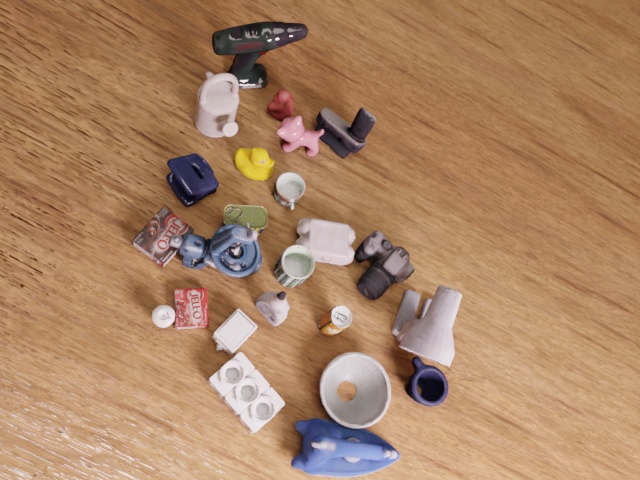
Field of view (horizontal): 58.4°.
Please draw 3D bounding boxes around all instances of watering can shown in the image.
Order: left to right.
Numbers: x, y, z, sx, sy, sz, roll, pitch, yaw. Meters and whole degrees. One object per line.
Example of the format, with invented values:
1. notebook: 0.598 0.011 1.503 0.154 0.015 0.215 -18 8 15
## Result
1. watering can: -0.240 -0.329 1.373 0.101 0.194 0.173 -40 86 -24

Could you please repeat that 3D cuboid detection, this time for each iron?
1. iron: 0.075 0.449 1.224 0.259 0.141 0.118 10 69 -13

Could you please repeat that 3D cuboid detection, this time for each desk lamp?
1. desk lamp: 0.247 0.196 1.323 0.118 0.213 0.203 24 66 -7

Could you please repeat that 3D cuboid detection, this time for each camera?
1. camera: 0.144 0.068 1.399 0.143 0.100 0.137 43 66 1

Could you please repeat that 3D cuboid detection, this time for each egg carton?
1. egg carton: 0.013 0.005 1.400 0.150 0.069 0.107 8 69 -14

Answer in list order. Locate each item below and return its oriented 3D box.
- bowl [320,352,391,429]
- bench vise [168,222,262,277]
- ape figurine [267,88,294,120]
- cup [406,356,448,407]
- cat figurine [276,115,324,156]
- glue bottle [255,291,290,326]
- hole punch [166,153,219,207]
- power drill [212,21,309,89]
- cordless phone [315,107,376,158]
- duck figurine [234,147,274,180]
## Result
1. bowl: 0.072 0.342 1.297 0.168 0.074 0.167 5 70 -15
2. bench vise: -0.217 0.022 1.243 0.208 0.219 0.121 -7 73 -18
3. ape figurine: -0.098 -0.358 1.481 0.078 0.092 0.076 -25 80 -22
4. cup: 0.233 0.332 1.336 0.092 0.095 0.117 -21 78 -22
5. cat figurine: -0.052 -0.272 1.451 0.128 0.117 0.067 4 70 -15
6. glue bottle: -0.097 0.140 1.263 0.037 0.173 0.078 -39 85 -24
7. hole punch: -0.300 -0.152 1.351 0.101 0.091 0.108 -33 83 -24
8. power drill: -0.159 -0.471 1.439 0.230 0.208 0.075 -8 74 -19
9. cordless phone: 0.070 -0.306 1.462 0.147 0.185 0.094 37 66 -1
10. duck figurine: -0.158 -0.200 1.412 0.104 0.086 0.077 29 66 -5
